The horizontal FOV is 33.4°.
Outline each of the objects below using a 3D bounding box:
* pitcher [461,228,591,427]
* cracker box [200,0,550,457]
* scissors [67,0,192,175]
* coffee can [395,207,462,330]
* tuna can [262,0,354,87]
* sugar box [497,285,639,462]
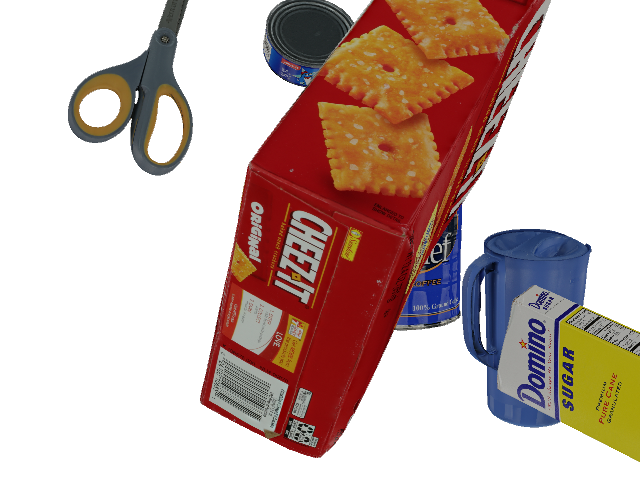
[{"bbox_3d":[0.265,0.115,1.379,0.149,0.243,0.144,5,18,17],"label":"pitcher"},{"bbox_3d":[0.031,-0.029,0.494,0.072,0.164,0.213,26,49,9],"label":"cracker box"},{"bbox_3d":[-0.133,-0.140,0.775,0.096,0.202,0.016,4,-25,-19],"label":"scissors"},{"bbox_3d":[0.061,-0.010,0.843,0.103,0.140,0.103,0,12,0],"label":"coffee can"},{"bbox_3d":[-0.010,-0.184,0.994,0.086,0.086,0.034,0,-32,-11],"label":"tuna can"},{"bbox_3d":[0.230,0.114,0.859,0.176,0.093,0.048,23,33,30],"label":"sugar box"}]
